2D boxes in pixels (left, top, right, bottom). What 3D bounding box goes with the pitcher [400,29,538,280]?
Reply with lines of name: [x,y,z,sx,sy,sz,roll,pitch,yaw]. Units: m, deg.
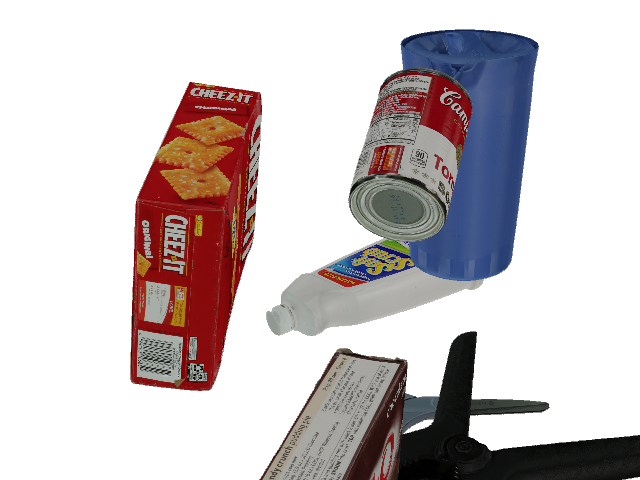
pitcher: [0.151,-0.091,1.092,0.149,0.243,0.145,-10,25,-19]

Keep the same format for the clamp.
clamp: [0.084,0.132,0.656,0.209,0.036,0.165,-24,37,-28]

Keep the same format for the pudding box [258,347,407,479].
pudding box: [0.006,0.114,0.466,0.039,0.090,0.113,10,29,14]

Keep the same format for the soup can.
soup can: [0.062,-0.059,0.728,0.068,0.102,0.068,12,-36,8]

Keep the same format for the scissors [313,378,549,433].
scissors: [0.090,0.154,0.899,0.202,0.016,0.096,9,39,8]

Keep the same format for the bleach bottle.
bleach bottle: [0.058,0.052,1.203,0.250,0.068,0.103,-22,38,-25]

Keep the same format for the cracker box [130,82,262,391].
cracker box: [-0.094,-0.009,0.853,0.072,0.164,0.213,8,31,1]
